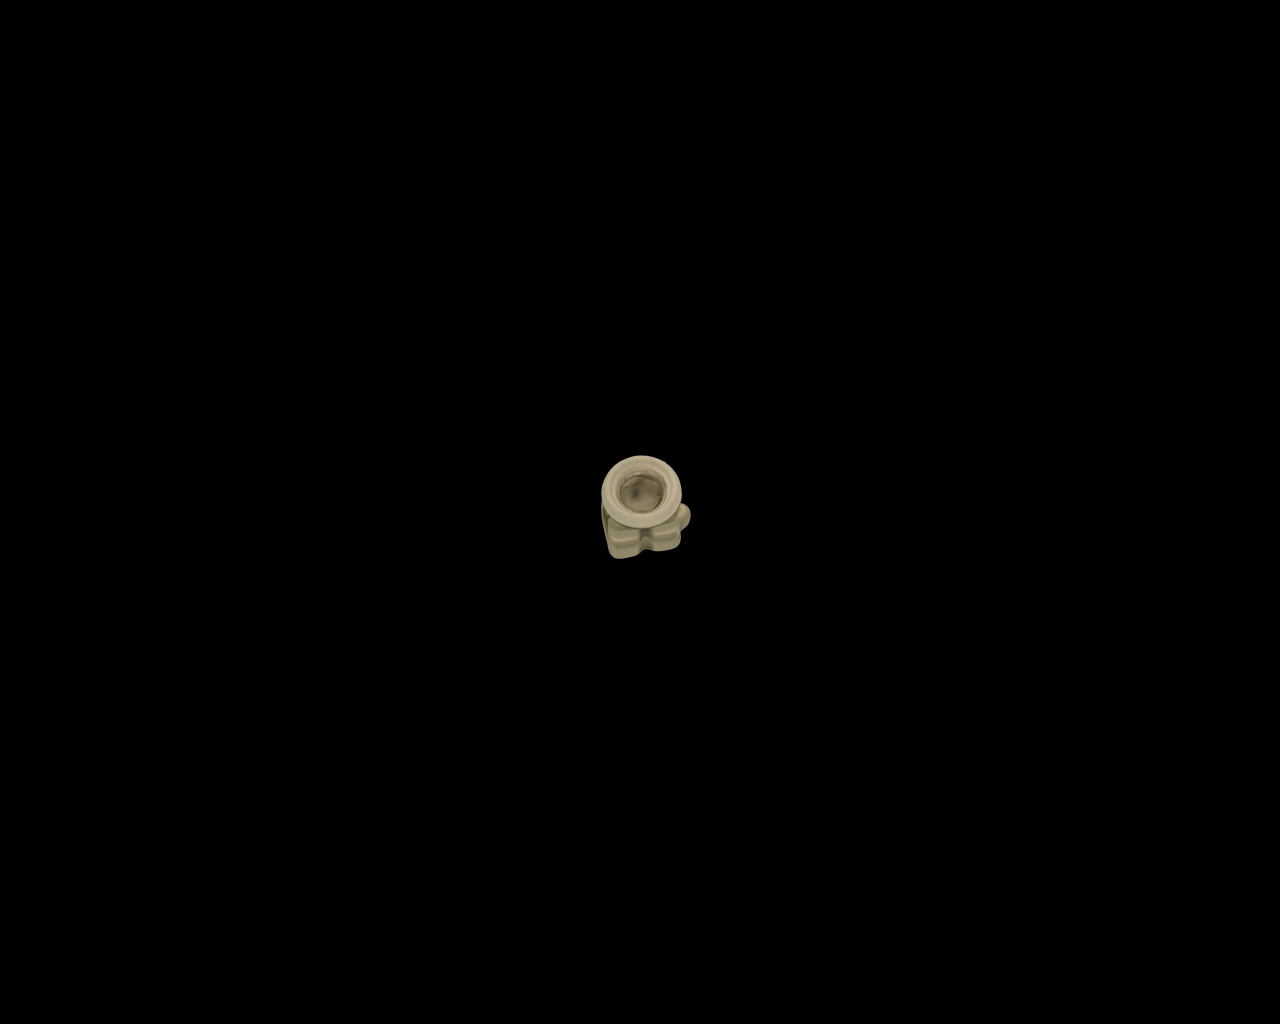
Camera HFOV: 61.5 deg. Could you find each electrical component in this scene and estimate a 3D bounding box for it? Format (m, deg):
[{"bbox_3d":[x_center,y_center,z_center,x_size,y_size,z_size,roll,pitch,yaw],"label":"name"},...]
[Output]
[{"bbox_3d":[0.001,-0.003,0.650,0.066,0.048,0.055,-11,-29,-6],"label":"electrical component"}]
